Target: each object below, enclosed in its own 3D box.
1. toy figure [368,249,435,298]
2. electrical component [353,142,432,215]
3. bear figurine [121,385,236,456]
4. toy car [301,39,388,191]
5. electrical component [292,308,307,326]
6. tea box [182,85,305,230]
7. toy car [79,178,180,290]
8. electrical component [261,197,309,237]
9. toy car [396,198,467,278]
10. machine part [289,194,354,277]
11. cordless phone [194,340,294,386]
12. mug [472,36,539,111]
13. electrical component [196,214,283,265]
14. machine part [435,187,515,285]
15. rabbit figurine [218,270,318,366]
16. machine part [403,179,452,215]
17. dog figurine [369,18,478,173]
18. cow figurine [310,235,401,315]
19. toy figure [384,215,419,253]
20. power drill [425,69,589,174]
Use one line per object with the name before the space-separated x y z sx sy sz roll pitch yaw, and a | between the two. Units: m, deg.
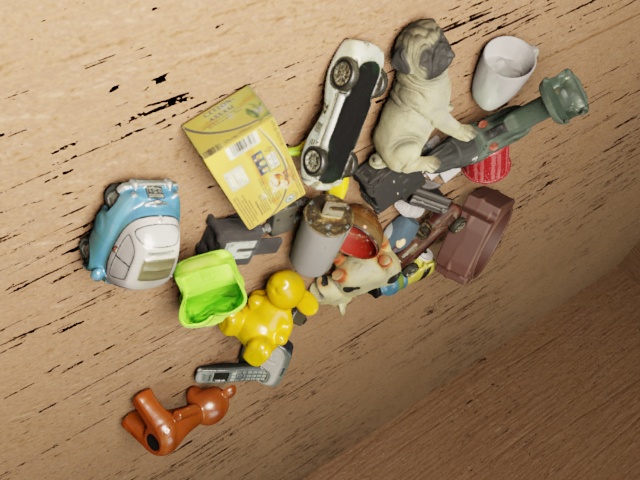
toy figure | 0.180 0.072 1.215 0.180 0.082 0.089 -30 157 -21
electrical component | 0.127 -0.116 0.905 0.134 0.058 0.114 -37 153 0
bear figurine | -0.276 0.339 1.088 0.196 0.132 0.120 -30 158 -52
toy car | 0.029 -0.158 0.706 0.073 0.056 0.201 -4 123 -44
electrical component | -0.056 0.140 1.092 0.078 0.045 0.102 -67 154 -6
tea box | -0.090 -0.097 0.678 0.098 0.068 0.169 -32 152 -7
toy car | -0.216 0.006 0.654 0.109 0.103 0.161 -4 139 -47
electrical component | -0.061 -0.037 0.847 0.094 0.021 0.063 -20 147 -27
toy car | 0.213 -0.008 1.127 0.202 0.089 0.053 -45 152 15
machine part | -0.002 -0.003 0.869 0.079 0.079 0.243 -26 163 -20
cordless phone | -0.158 0.240 1.095 0.184 0.089 0.146 0 137 -24
mug | 0.294 -0.265 0.863 0.109 0.081 0.107 -36 166 -16
electrical component | -0.117 -0.002 0.805 0.119 0.048 0.074 -9 141 -39
machine part | 0.351 -0.010 1.206 0.201 0.087 0.201 -20 133 -55
rabbit figurine | -0.074 0.122 0.964 0.162 0.122 0.173 -11 140 -47
machine part | 0.199 -0.080 0.993 0.139 0.084 0.039 -57 159 -69
dog figurine | 0.118 -0.196 0.759 0.172 0.121 0.190 -42 137 2
cow figurine | 0.069 0.078 1.072 0.195 0.085 0.127 -22 136 15
toy figure | 0.143 0.014 1.109 0.154 0.058 0.064 -54 170 22
power drill | 0.296 -0.177 0.846 0.232 0.086 0.207 -27 176 -33
